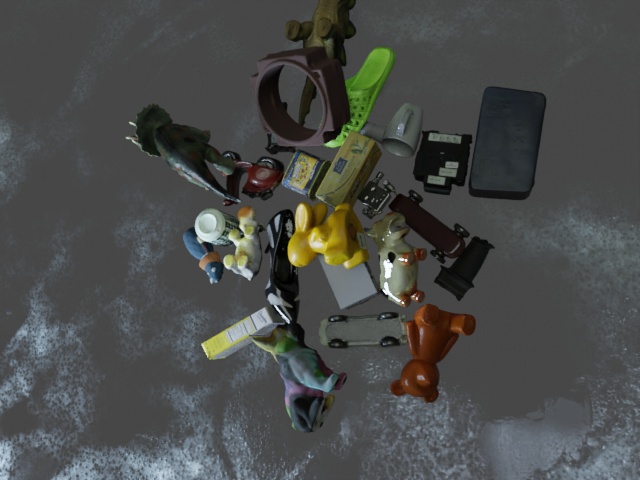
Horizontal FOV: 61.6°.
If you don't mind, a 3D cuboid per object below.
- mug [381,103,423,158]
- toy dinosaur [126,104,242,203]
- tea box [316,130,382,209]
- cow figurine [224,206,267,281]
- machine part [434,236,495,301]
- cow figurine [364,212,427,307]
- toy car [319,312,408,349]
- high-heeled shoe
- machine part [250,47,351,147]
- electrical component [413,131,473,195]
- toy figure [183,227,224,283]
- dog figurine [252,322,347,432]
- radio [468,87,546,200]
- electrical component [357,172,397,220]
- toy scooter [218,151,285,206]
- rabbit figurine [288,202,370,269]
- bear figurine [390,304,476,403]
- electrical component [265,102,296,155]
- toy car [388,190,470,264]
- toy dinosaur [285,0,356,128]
[{"bbox_3d":[0.190,-0.256,1.203,0.081,0.109,0.107,17,73,18],"label":"mug"},{"bbox_3d":[-0.329,-0.212,1.273,0.405,0.192,0.131,38,105,48],"label":"toy dinosaur"},{"bbox_3d":[0.067,-0.151,1.221,0.068,0.098,0.169,28,88,18],"label":"tea box"},{"bbox_3d":[-0.166,0.007,1.275,0.068,0.098,0.167,-5,62,25],"label":"cow figurine"},{"bbox_3d":[0.310,0.054,1.142,0.084,0.039,0.139,38,93,16],"label":"machine part"},{"bbox_3d":[0.159,0.035,1.148,0.127,0.085,0.194,13,112,44],"label":"cow figurine"},{"bbox_3d":[0.096,0.198,1.175,0.202,0.056,0.073,-5,73,15],"label":"toy car"},{"bbox_3d":[-0.068,0.054,1.207,0.145,0.086,0.249,-53,48,37],"label":"high-heeled shoe"},{"bbox_3d":[-0.045,-0.309,1.177,0.201,0.087,0.201,6,121,34],"label":"machine part"},{"bbox_3d":[0.269,-0.169,1.186,0.115,0.058,0.134,12,85,20],"label":"electrical component"},{"bbox_3d":[-0.278,0.036,1.311,0.058,0.064,0.154,-36,71,-8],"label":"toy figure"},{"bbox_3d":[-0.060,0.290,1.182,0.219,0.108,0.191,29,92,24],"label":"dog figurine"},{"bbox_3d":[0.398,-0.203,1.146,0.131,0.073,0.229,9,85,17],"label":"radio"},{"bbox_3d":[0.129,-0.098,1.221,0.078,0.045,0.102,43,94,17],"label":"electrical component"},{"bbox_3d":[-0.176,-0.139,1.305,0.184,0.075,0.135,12,83,22],"label":"toy scooter"},{"bbox_3d":[-0.002,-0.003,1.144,0.173,0.122,0.162,-22,81,32],"label":"rabbit figurine"},{"bbox_3d":[0.222,0.234,1.093,0.120,0.132,0.196,19,79,-7],"label":"bear figurine"},{"bbox_3d":[-0.094,-0.272,1.317,0.075,0.047,0.119,-3,79,16],"label":"electrical component"},{"bbox_3d":[0.232,-0.031,1.166,0.202,0.053,0.089,42,99,35],"label":"toy car"},{"bbox_3d":[0.011,-0.463,1.238,0.105,0.198,0.471,24,95,20],"label":"toy dinosaur"}]
